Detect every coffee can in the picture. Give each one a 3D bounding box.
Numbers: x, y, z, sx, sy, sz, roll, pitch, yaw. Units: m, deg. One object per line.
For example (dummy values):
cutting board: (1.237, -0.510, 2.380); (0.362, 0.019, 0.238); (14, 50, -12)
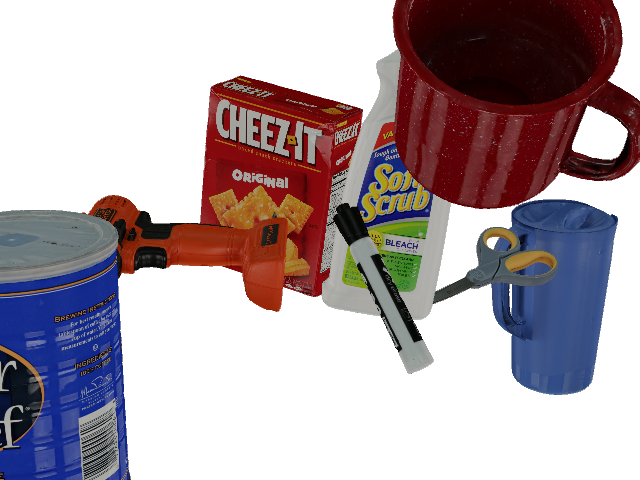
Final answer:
coffee can: (-0.151, 0.065, 0.541); (0.103, 0.140, 0.103); (0, 17, 0)

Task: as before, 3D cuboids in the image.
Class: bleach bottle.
bleach bottle: (0.064, -0.062, 0.918); (0.102, 0.251, 0.068); (8, 16, 8)

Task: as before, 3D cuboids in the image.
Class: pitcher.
pitcher: (0.302, 0.076, 1.397); (0.149, 0.243, 0.144); (5, 21, 14)

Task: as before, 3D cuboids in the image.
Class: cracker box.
cracker box: (-0.050, -0.060, 1.205); (0.164, 0.214, 0.072); (18, 27, 24)

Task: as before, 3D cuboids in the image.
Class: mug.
mug: (0.085, -0.062, 0.462); (0.117, 0.093, 0.081); (26, -28, 14)

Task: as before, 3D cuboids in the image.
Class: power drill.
power drill: (-0.123, 0.016, 0.900); (0.187, 0.057, 0.184); (7, 24, -1)

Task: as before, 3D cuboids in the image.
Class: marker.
marker: (0.039, 0.029, 0.700); (0.020, 0.121, 0.020); (-24, -15, -7)

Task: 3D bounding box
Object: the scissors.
scissors: (0.155, 0.026, 1.095); (0.201, 0.016, 0.096); (-7, 41, -28)
